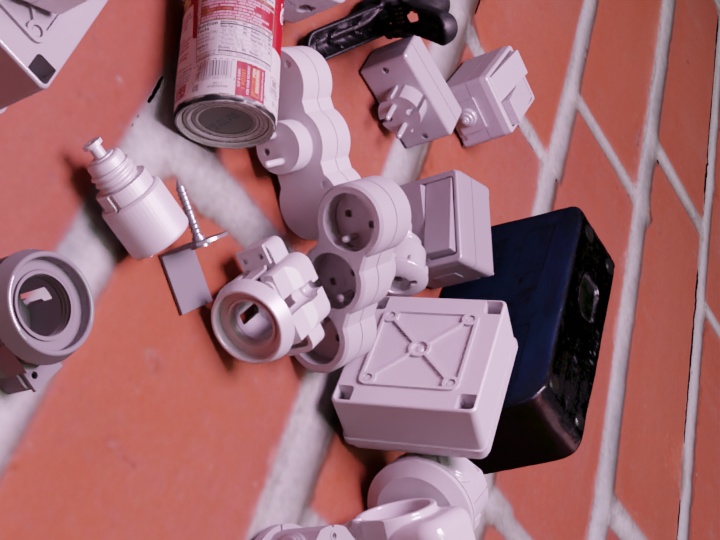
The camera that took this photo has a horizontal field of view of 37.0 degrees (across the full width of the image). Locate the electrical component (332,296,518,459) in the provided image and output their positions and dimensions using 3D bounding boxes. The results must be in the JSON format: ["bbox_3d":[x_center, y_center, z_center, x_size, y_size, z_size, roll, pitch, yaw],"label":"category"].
[{"bbox_3d":[0.049,0.075,0.777,0.108,0.109,0.056,-67,150,-42],"label":"electrical component"}]

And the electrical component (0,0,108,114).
[{"bbox_3d":[-0.195,-0.158,0.565,0.108,0.056,0.108,50,42,-33],"label":"electrical component"}]

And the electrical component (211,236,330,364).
[{"bbox_3d":[-0.060,0.025,0.693,0.057,0.058,0.078,-44,114,-55],"label":"electrical component"}]

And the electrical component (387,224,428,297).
[{"bbox_3d":[0.031,-0.012,0.849,0.048,0.048,0.062,44,38,-38],"label":"electrical component"}]

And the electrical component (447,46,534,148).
[{"bbox_3d":[0.122,-0.163,1.018,0.061,0.061,0.096,61,37,-20],"label":"electrical component"}]

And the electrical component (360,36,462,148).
[{"bbox_3d":[0.038,-0.139,0.902,0.083,0.047,0.075,56,39,-27],"label":"electrical component"}]

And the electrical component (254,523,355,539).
[{"bbox_3d":[-0.033,0.198,0.673,0.080,0.051,0.080,25,58,-49],"label":"electrical component"}]

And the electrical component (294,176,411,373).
[{"bbox_3d":[0.000,0.000,0.746,0.074,0.052,0.138,-21,133,-56],"label":"electrical component"}]

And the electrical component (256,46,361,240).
[{"bbox_3d":[-0.047,-0.088,0.756,0.074,0.052,0.138,-22,97,-56],"label":"electrical component"}]

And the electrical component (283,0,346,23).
[{"bbox_3d":[-0.053,-0.236,0.795,0.054,0.059,0.095,3,76,-55],"label":"electrical component"}]

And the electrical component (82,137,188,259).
[{"bbox_3d":[-0.134,-0.042,0.626,0.078,0.040,0.040,58,38,-25],"label":"electrical component"}]

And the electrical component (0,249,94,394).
[{"bbox_3d":[-0.171,0.022,0.535,0.078,0.057,0.058,62,36,-20],"label":"electrical component"}]

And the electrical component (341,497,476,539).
[{"bbox_3d":[0.030,0.190,0.726,0.054,0.095,0.059,-11,87,-53],"label":"electrical component"}]

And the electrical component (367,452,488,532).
[{"bbox_3d":[0.050,0.167,0.780,0.051,0.080,0.080,-29,103,-60],"label":"electrical component"}]

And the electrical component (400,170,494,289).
[{"bbox_3d":[0.068,-0.040,0.895,0.061,0.062,0.096,22,61,-50],"label":"electrical component"}]

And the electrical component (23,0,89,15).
[{"bbox_3d":[-0.140,-0.175,0.555,0.076,0.047,0.083,15,66,-52],"label":"electrical component"}]
